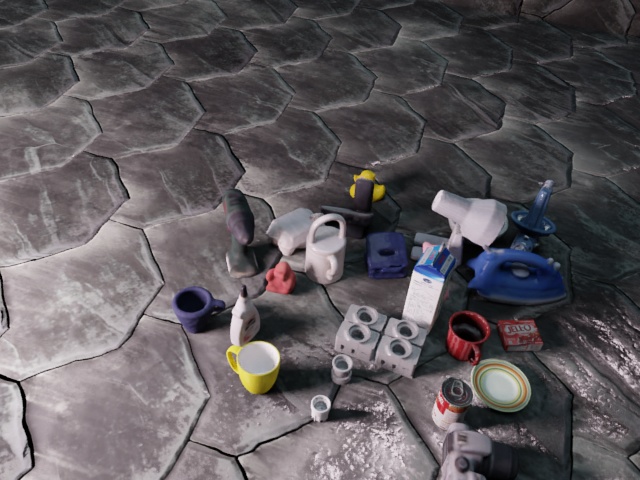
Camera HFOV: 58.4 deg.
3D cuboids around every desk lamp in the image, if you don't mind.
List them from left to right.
[{"bbox_3d":[0.354,-0.028,1.475,0.203,0.214,0.118,13,44,8],"label":"desk lamp"}]

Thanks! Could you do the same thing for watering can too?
[{"bbox_3d":[0.011,0.006,1.424,0.101,0.194,0.172,-27,52,-29],"label":"watering can"}]

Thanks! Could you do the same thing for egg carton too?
[{"bbox_3d":[-0.063,-0.025,1.539,0.151,0.069,0.107,-28,53,-30],"label":"egg carton"}]

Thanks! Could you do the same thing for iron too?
[{"bbox_3d":[0.506,0.078,1.432,0.258,0.141,0.118,7,44,3],"label":"iron"}]

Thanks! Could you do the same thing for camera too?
[{"bbox_3d":[0.304,0.423,1.082,0.136,0.101,0.143,9,44,4],"label":"camera"}]

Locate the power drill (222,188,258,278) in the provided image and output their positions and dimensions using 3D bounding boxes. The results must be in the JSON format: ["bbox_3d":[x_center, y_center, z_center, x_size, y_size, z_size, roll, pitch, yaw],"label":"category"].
[{"bbox_3d":[-0.195,-0.009,1.410,0.076,0.208,0.229,-9,45,-14],"label":"power drill"}]

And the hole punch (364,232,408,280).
[{"bbox_3d":[0.173,0.040,1.477,0.109,0.091,0.101,-3,44,-8],"label":"hole punch"}]

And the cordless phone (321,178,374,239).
[{"bbox_3d":[0.077,-0.103,1.549,0.147,0.185,0.094,7,44,2],"label":"cordless phone"}]

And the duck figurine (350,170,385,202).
[{"bbox_3d":[0.144,-0.166,1.692,0.104,0.086,0.077,8,44,4],"label":"duck figurine"}]

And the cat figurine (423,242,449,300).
[{"bbox_3d":[0.293,0.068,1.440,0.067,0.118,0.127,-2,44,-7],"label":"cat figurine"}]

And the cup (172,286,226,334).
[{"bbox_3d":[-0.271,0.167,1.301,0.118,0.095,0.091,1,44,-4],"label":"cup"}]

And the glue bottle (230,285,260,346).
[{"bbox_3d":[-0.166,0.160,1.261,0.037,0.173,0.078,25,47,20],"label":"glue bottle"}]

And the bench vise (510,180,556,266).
[{"bbox_3d":[0.566,-0.036,1.499,0.121,0.220,0.207,11,44,6],"label":"bench vise"}]

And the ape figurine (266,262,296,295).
[{"bbox_3d":[-0.092,0.088,1.402,0.076,0.092,0.077,-20,49,-24],"label":"ape figurine"}]

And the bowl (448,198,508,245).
[{"bbox_3d":[0.432,-0.038,1.594,0.167,0.075,0.167,3,44,-2],"label":"bowl"}]
